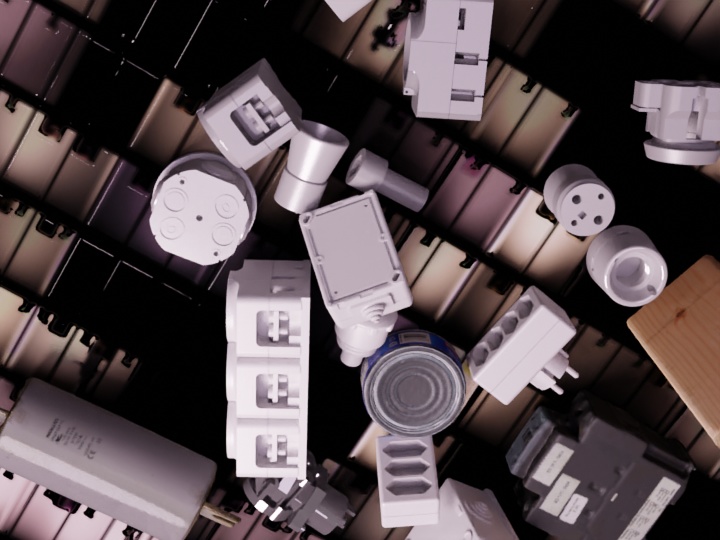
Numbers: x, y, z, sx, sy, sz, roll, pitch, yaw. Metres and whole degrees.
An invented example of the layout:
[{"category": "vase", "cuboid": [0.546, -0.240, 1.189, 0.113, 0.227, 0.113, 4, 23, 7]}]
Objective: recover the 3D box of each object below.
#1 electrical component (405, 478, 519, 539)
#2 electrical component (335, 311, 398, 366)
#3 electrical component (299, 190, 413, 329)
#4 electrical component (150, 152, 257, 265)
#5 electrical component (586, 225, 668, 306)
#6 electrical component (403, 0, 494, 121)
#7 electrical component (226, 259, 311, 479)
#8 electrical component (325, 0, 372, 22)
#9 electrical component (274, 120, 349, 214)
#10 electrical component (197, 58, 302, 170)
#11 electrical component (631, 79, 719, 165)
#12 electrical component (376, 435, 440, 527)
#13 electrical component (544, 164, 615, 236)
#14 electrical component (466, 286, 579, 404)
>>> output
[{"category": "electrical component", "cuboid": [0.082, 0.234, 0.897, 0.048, 0.099, 0.099, 25, 107, -23]}, {"category": "electrical component", "cuboid": [0.000, 0.049, 0.860, 0.048, 0.048, 0.062, 14, 125, -7]}, {"category": "electrical component", "cuboid": [0.000, 0.000, 0.813, 0.062, 0.061, 0.096, -19, 67, 2]}, {"category": "electrical component", "cuboid": [-0.119, -0.046, 0.817, 0.080, 0.051, 0.080, -1, 109, -2]}, {"category": "electrical component", "cuboid": [0.211, -0.002, 0.846, 0.055, 0.047, 0.055, -1, 109, -2]}, {"category": "electrical component", "cuboid": [0.062, -0.158, 0.785, 0.056, 0.050, 0.089, 3, 109, -3]}, {"category": "electrical component", "cuboid": [-0.071, 0.075, 0.840, 0.062, 0.089, 0.150, 1, 109, -3]}, {"category": "electrical component", "cuboid": [-0.025, -0.236, 0.726, 0.057, 0.078, 0.113, -35, 129, 12]}, {"category": "electrical component", "cuboid": [-0.040, -0.075, 0.816, 0.044, 0.044, 0.065, 19, 112, -8]}, {"category": "electrical component", "cuboid": [-0.079, -0.111, 0.776, 0.056, 0.089, 0.050, -34, 107, 9]}, {"category": "electrical component", "cuboid": [0.244, -0.111, 0.805, 0.078, 0.058, 0.057, 1, 106, -2]}, {"category": "electrical component", "cuboid": [0.040, 0.185, 0.900, 0.047, 0.065, 0.076, -4, 138, -1]}, {"category": "electrical component", "cuboid": [0.168, -0.053, 0.823, 0.045, 0.055, 0.045, -1, 109, -2]}, {"category": "electrical component", "cuboid": [0.143, 0.071, 0.869, 0.076, 0.047, 0.083, 38, 104, -14]}]
